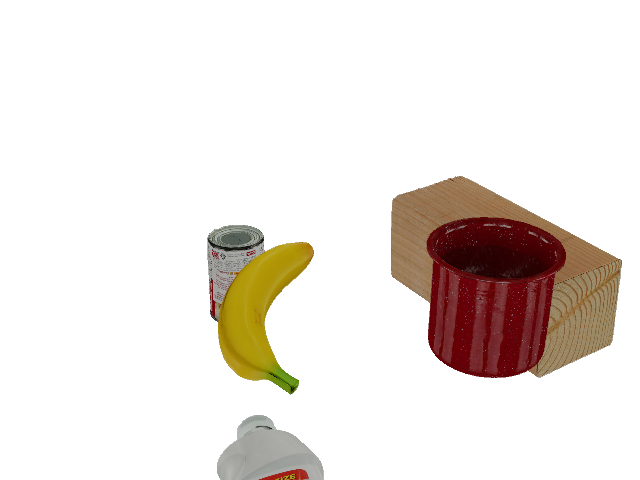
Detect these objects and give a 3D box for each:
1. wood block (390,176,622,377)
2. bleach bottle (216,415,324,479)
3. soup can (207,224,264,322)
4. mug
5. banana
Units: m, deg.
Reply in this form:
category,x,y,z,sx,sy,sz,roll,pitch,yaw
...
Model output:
category,x,y,z,sx,sy,sz,roll,pitch,yaw
wood block,0.161,0.025,0.970,0.090,0.090,0.206,-18,32,-28
bleach bottle,-0.034,0.210,0.721,0.102,0.068,0.251,-8,32,-8
soup can,-0.099,0.040,1.266,0.068,0.102,0.068,0,25,0
mug,0.114,0.035,0.742,0.093,0.081,0.117,-5,28,-12
banana,-0.046,0.055,0.873,0.069,0.037,0.197,20,33,-9
